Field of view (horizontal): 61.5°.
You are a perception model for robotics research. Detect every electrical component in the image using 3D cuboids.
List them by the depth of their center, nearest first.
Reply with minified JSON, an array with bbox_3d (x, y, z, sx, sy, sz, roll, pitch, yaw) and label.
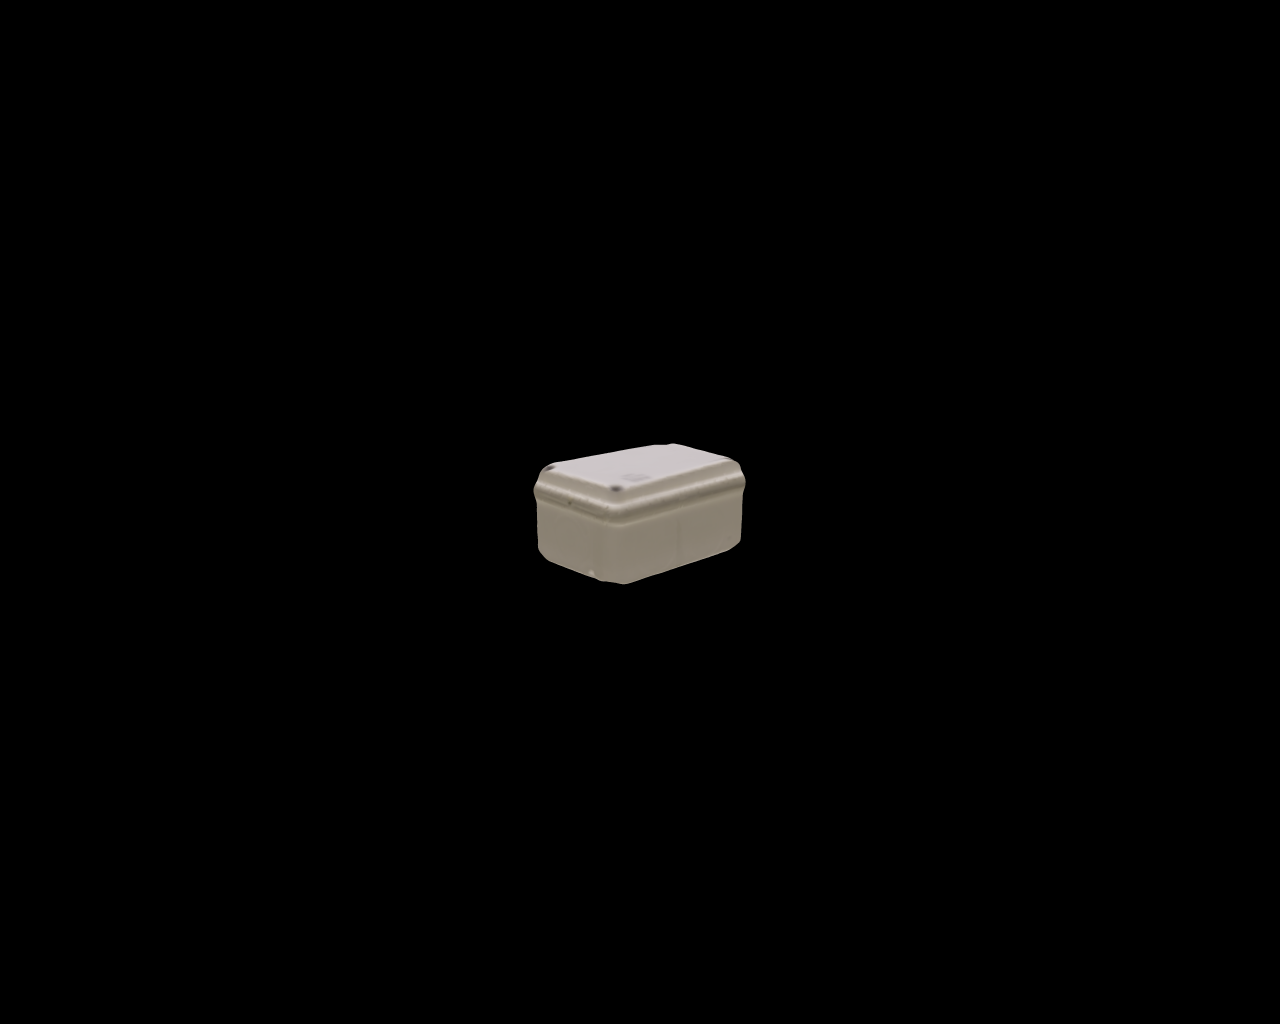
[{"bbox_3d":[0.001,-0.003,0.650,0.113,0.057,0.078,-15,22,-40],"label":"electrical component"}]
